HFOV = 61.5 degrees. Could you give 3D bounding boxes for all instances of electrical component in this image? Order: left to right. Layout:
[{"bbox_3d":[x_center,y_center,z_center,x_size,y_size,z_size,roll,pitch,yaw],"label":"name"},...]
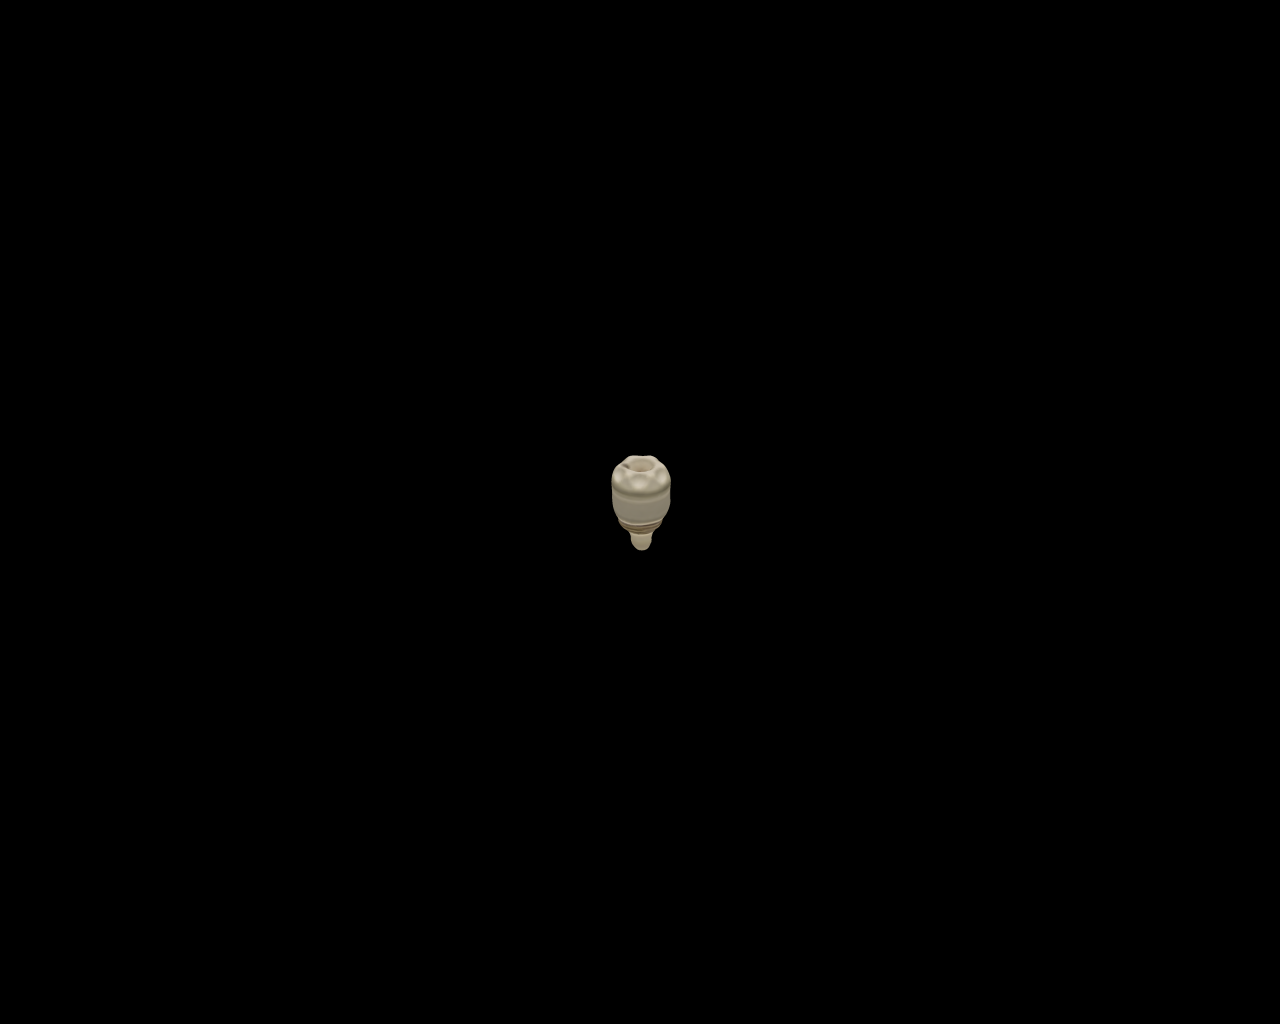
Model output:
[{"bbox_3d":[0.001,-0.003,0.650,0.035,0.061,0.035,0,32,0],"label":"electrical component"}]
